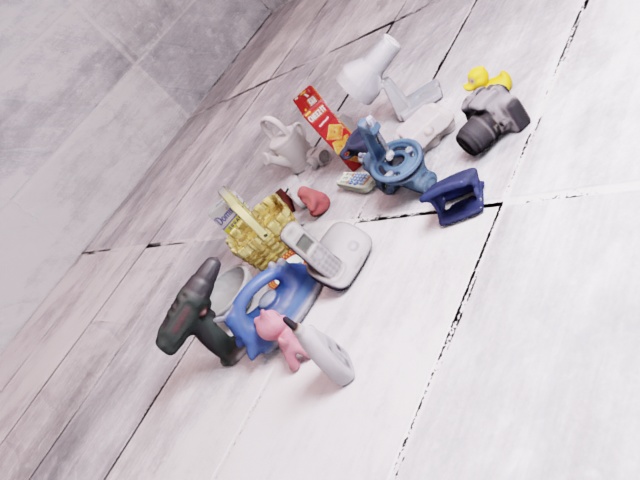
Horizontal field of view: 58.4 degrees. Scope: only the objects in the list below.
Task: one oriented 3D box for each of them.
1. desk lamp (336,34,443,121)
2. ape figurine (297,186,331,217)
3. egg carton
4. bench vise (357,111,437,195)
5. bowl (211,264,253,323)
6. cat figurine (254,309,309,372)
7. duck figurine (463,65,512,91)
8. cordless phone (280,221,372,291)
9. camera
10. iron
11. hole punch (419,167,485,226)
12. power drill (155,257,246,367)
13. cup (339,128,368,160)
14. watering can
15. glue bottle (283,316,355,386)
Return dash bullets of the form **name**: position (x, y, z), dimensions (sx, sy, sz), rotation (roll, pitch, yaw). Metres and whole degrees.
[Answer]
- **desk lamp**: position (0.178, -0.417, 1.501), dimensions (0.203, 0.214, 0.118), rotation (-31, 32, 23)
- **ape figurine**: position (-0.024, -0.105, 1.484), dimensions (0.076, 0.092, 0.078), rotation (-29, 32, 26)
- **egg carton**: position (0.245, -0.257, 1.356), dimensions (0.150, 0.070, 0.107), rotation (-42, 29, 5)
- **bench vise**: position (0.129, -0.180, 1.250), dimensions (0.206, 0.220, 0.121), rotation (-6, 47, 49)
- **bowl**: position (-0.219, 0.146, 1.429), dimensions (0.167, 0.075, 0.167), rotation (-32, 31, 23)
- **cat figurine**: position (-0.083, 0.188, 1.153), dimensions (0.067, 0.118, 0.127), rotation (-46, 29, -1)
- **duck figurine**: position (0.375, -0.359, 1.303), dimensions (0.104, 0.086, 0.077), rotation (-31, 32, 24)
- **cordless phone**: position (0.011, 0.004, 1.199), dimensions (0.093, 0.185, 0.148), rotation (-1, 51, 52)
- **camera**: position (0.338, -0.254, 1.200), dimensions (0.137, 0.101, 0.142), rotation (-45, 29, 0)
- **iron**: position (-0.107, 0.124, 1.242), dimensions (0.258, 0.142, 0.118), rotation (-51, 29, -11)
- **hole punch**: position (0.255, -0.097, 1.113), dimensions (0.108, 0.091, 0.101), rotation (-23, 36, 34)
- **power drill**: position (-0.243, 0.179, 1.277), dimensions (0.230, 0.209, 0.075), rotation (-50, 29, -9)
- **cup**: position (0.116, -0.226, 1.457), dimensions (0.117, 0.095, 0.091), rotation (-39, 29, 11)
- **watering can**: position (-0.109, -0.294, 1.734), dimensions (0.100, 0.194, 0.173), rotation (-20, 38, 38)
- **glue bottle**: position (-0.006, 0.183, 1.001), dimensions (0.037, 0.173, 0.078), rotation (-38, 30, 12)
